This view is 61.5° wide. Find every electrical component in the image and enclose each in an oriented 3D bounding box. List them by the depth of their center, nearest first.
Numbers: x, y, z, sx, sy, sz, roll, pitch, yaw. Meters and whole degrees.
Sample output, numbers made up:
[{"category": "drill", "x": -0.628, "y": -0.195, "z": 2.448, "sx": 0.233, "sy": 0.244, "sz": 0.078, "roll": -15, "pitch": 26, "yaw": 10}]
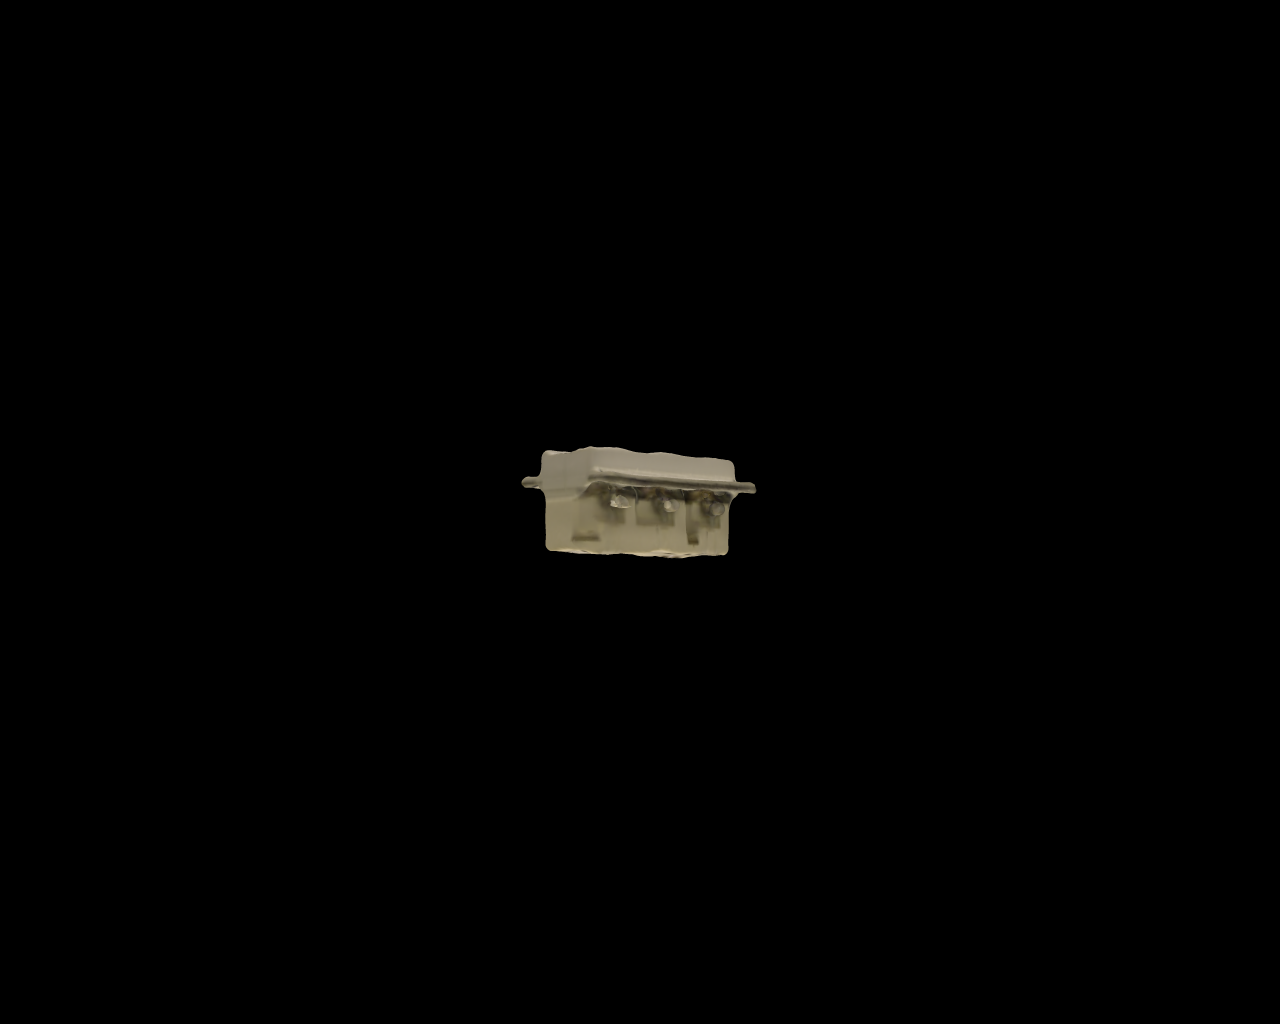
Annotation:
[{"category": "electrical component", "x": 0.001, "y": -0.003, "z": 0.650, "sx": 0.121, "sy": 0.063, "sz": 0.078, "roll": 4, "pitch": -6, "yaw": -43}]
